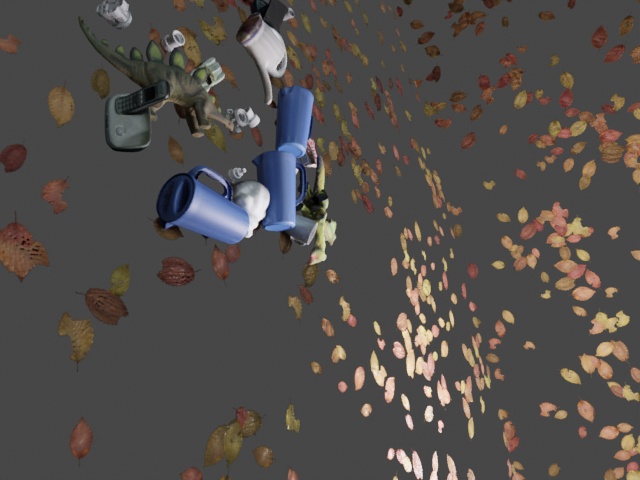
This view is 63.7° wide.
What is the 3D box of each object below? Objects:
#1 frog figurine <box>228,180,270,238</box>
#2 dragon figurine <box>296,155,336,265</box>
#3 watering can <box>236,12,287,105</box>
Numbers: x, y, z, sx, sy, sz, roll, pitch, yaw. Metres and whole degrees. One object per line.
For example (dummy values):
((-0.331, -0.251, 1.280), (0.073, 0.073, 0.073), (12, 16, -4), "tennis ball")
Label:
((-0.208, -0.094, 1.525), (0.134, 0.122, 0.163), (62, 16, -55), "frog figurine")
((0.006, -0.096, 1.905), (0.237, 0.122, 0.420), (65, 30, -47), "dragon figurine")
((-0.201, -0.651, 1.809), (0.221, 0.103, 0.356), (43, 41, -37), "watering can")
